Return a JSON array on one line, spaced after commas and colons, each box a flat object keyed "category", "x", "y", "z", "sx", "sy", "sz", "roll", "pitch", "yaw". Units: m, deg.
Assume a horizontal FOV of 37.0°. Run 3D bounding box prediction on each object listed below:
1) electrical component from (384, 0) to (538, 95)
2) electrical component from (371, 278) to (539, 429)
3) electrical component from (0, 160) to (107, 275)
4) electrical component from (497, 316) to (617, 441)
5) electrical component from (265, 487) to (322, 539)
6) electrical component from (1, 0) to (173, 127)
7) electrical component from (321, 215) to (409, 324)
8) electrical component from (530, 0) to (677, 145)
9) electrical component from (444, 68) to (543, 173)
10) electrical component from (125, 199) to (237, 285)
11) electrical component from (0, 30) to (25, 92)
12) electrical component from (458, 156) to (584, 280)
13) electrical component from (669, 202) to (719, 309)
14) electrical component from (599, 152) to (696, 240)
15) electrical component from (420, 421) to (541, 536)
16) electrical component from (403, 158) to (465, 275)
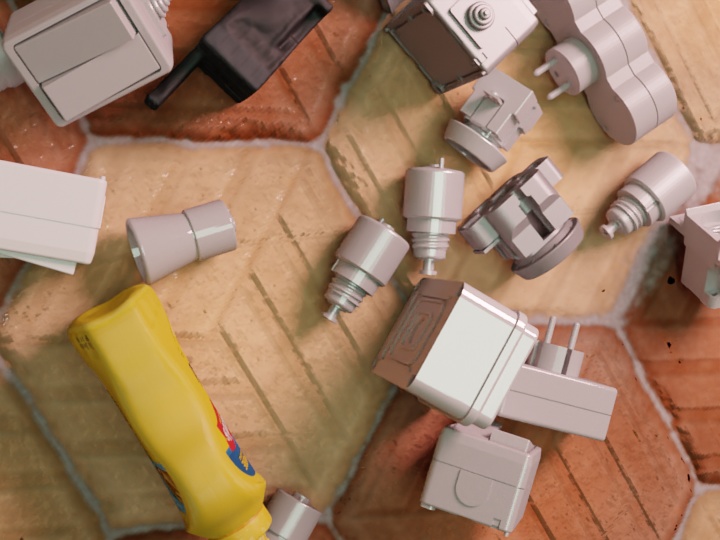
[{"category": "electrical component", "x": 0.070, "y": -0.163, "z": 0.700, "sx": 0.061, "sy": 0.096, "sz": 0.061, "roll": -45, "pitch": 102, "yaw": -12}, {"category": "electrical component", "x": 0.060, "y": 0.052, "z": 0.699, "sx": 0.057, "sy": 0.113, "sz": 0.078, "roll": 30, "pitch": 85, "yaw": -11}, {"category": "electrical component", "x": -0.206, "y": -0.034, "z": 0.652, "sx": 0.096, "sy": 0.062, "sz": 0.061, "roll": 10, "pitch": 90, "yaw": -15}, {"category": "electrical component", "x": 0.134, "y": 0.071, "z": 0.753, "sx": 0.083, "sy": 0.047, "sz": 0.075, "roll": 15, "pitch": 89, "yaw": -15}, {"category": "electrical component", "x": -0.054, "y": 0.178, "z": 0.713, "sx": 0.044, "sy": 0.044, "sz": 0.065, "roll": 33, "pitch": 80, "yaw": -14}, {"category": "electrical component", "x": -0.155, "y": -0.137, "z": 0.639, "sx": 0.096, "sy": 0.061, "sz": 0.061, "roll": -26, "pitch": 123, "yaw": 6}, {"category": "electrical component", "x": 0.000, "y": 0.000, "z": 0.718, "sx": 0.040, "sy": 0.040, "sz": 0.078, "roll": 34, "pitch": 84, "yaw": -14}, {"category": "electrical component", "x": 0.154, "y": -0.146, "z": 0.745, "sx": 0.074, "sy": 0.052, "sz": 0.138, "roll": -34, "pitch": 100, "yaw": -10}, {"category": "electrical component", "x": 0.090, "y": -0.100, "z": 0.730, "sx": 0.048, "sy": 0.066, "sz": 0.055, "roll": 37, "pitch": 92, "yaw": 21}, {"category": "electrical component", "x": -0.112, "y": -0.021, "z": 0.689, "sx": 0.065, "sy": 0.044, "sz": 0.044, "roll": -18, "pitch": 97, "yaw": -18}, {"category": "electrical component", "x": -0.231, "y": -0.122, "z": 0.654, "sx": 0.046, "sy": 0.040, "sz": 0.040, "roll": -33, "pitch": 100, "yaw": -5}, {"category": "electrical component", "x": 0.116, "y": -0.031, "z": 0.739, "sx": 0.078, "sy": 0.058, "sz": 0.057, "roll": -42, "pitch": 99, "yaw": -9}, {"category": "electrical component", "x": 0.260, "y": -0.010, "z": 0.769, "sx": 0.042, "sy": 0.081, "sz": 0.063, "roll": -12, "pitch": 124, "yaw": -12}, {"category": "electrical component", "x": 0.204, "y": -0.050, "z": 0.769, "sx": 0.078, "sy": 0.040, "sz": 0.040, "roll": -39, "pitch": 101, "yaw": -10}, {"category": "electrical component", "x": 0.085, "y": 0.134, "z": 0.723, "sx": 0.062, "sy": 0.096, "sz": 0.061, "roll": 17, "pitch": 89, "yaw": 15}, {"category": "electrical component", "x": 0.049, "y": -0.036, "z": 0.729, "sx": 0.040, "sy": 0.040, "sz": 0.078, "roll": 3, "pitch": 92, "yaw": -15}]
